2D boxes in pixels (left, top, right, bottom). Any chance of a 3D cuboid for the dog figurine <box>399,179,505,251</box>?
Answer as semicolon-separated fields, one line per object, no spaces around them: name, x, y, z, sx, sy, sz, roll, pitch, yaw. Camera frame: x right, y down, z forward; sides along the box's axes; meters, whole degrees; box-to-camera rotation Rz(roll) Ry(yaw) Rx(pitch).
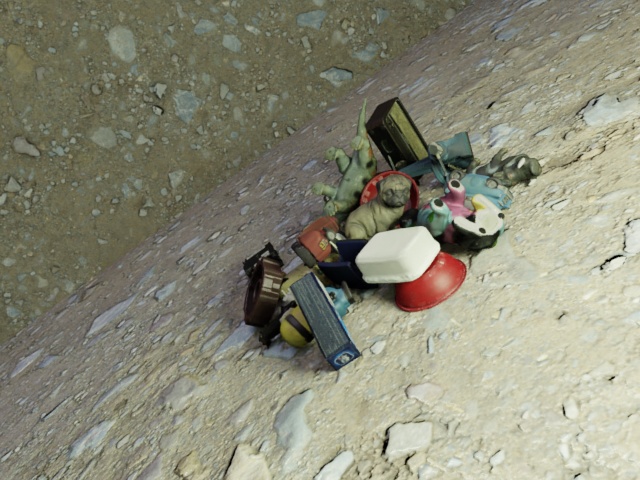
dog figurine;0.266;-0.019;1.149;0.108;0.192;0.219;-50;-8;-29

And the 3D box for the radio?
radio;0.236;-0.290;1.589;0.073;0.229;0.131;-16;30;45

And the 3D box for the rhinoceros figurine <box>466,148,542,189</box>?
rhinoceros figurine;0.417;-0.155;1.244;0.190;0.073;0.112;-10;30;48

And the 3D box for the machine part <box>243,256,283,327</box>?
machine part;-0.144;0.133;1.362;0.179;0.056;0.179;-164;90;-74

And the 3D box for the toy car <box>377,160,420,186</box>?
toy car;0.206;-0.178;1.586;0.202;0.089;0.053;-3;37;51

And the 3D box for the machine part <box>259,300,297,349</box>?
machine part;-0.086;0.194;1.243;0.139;0.084;0.039;-43;45;15

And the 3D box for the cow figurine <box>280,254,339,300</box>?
cow figurine;-0.023;0.094;1.340;0.195;0.085;0.127;-31;23;19

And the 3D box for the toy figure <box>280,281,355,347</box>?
toy figure;-0.007;0.162;1.175;0.180;0.082;0.089;-29;34;0

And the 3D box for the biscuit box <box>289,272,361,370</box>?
biscuit box;0.008;0.159;1.076;0.063;0.059;0.203;-33;47;3

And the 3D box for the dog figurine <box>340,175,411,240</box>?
dog figurine;0.128;-0.078;1.280;0.172;0.190;0.121;2;36;9

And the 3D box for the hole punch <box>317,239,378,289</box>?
hole punch;0.071;0.068;1.211;0.142;0.115;0.092;-6;29;46

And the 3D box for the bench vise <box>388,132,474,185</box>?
bench vise;0.291;-0.197;1.401;0.241;0.128;0.223;-18;1;34

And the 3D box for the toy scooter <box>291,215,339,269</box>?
toy scooter;-0.003;-0.004;1.302;0.135;0.075;0.184;-40;13;-2

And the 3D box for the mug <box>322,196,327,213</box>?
mug;0.050;-0.099;1.633;0.107;0.109;0.081;-32;21;45

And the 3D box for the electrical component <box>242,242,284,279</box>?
electrical component;-0.176;0.074;1.647;0.115;0.058;0.134;-36;22;0

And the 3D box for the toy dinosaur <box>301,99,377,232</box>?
toy dinosaur;0.089;-0.163;1.471;0.131;0.192;0.404;32;96;33

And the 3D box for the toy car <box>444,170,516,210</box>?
toy car;0.341;-0.086;1.189;0.162;0.109;0.103;19;80;44
